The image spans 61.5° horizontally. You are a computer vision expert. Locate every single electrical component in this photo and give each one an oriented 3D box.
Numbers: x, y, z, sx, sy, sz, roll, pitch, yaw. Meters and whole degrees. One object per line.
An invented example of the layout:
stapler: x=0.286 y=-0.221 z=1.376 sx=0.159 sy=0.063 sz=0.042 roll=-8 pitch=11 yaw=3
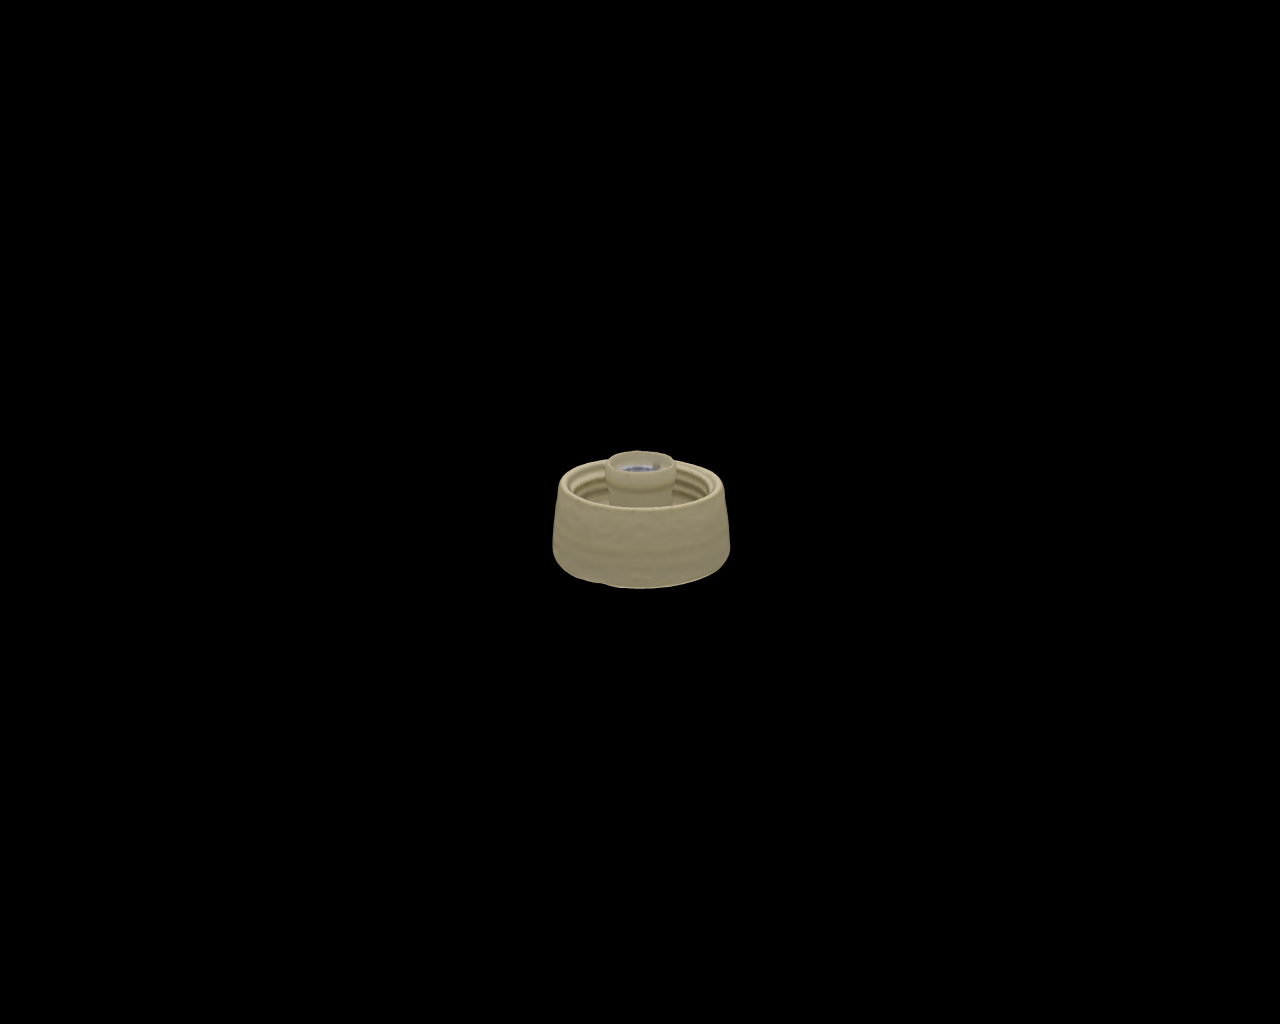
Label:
electrical component: x=0.001 y=-0.003 z=0.650 sx=0.108 sy=0.060 sz=0.108 roll=0 pitch=21 yaw=0
